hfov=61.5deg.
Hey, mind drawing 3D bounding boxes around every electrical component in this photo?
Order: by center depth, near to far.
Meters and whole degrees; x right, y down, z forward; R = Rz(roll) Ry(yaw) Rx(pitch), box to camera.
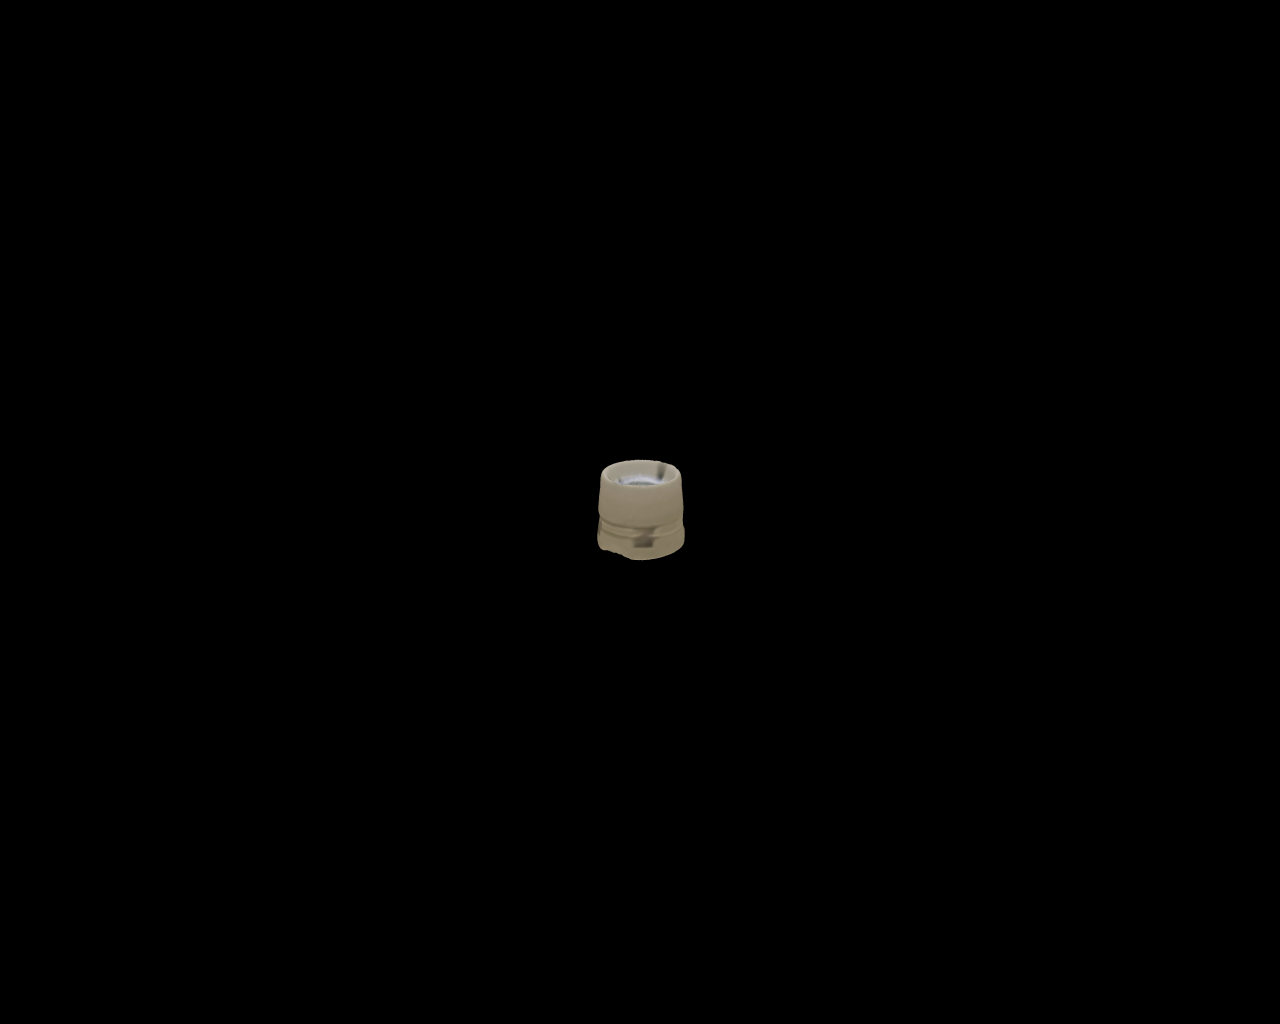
[{"bbox_3d":[0.001,-0.003,0.650,0.055,0.047,0.055,0,22,0],"label":"electrical component"}]
